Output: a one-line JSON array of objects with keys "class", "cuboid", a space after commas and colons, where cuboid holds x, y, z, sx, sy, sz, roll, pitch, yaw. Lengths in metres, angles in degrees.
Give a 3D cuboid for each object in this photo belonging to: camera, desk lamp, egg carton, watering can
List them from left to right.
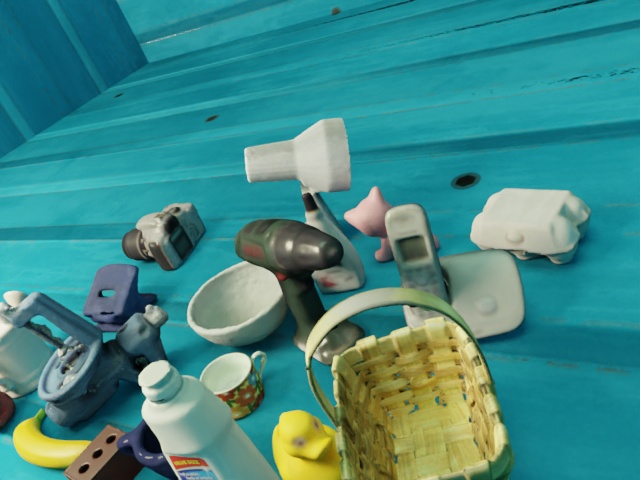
[{"class": "watering can", "cuboid": [-0.533, 0.157, 0.950, 0.101, 0.194, 0.172, -28, 31, -7]}, {"class": "camera", "cuboid": [-0.331, -0.014, 1.171, 0.136, 0.101, 0.143, -7, 34, 26]}, {"class": "desk lamp", "cuboid": [-0.026, -0.081, 0.960, 0.203, 0.214, 0.117, -21, 31, 4]}, {"class": "egg carton", "cuboid": [0.289, -0.020, 0.795, 0.149, 0.069, 0.107, 7, 42, 40]}]

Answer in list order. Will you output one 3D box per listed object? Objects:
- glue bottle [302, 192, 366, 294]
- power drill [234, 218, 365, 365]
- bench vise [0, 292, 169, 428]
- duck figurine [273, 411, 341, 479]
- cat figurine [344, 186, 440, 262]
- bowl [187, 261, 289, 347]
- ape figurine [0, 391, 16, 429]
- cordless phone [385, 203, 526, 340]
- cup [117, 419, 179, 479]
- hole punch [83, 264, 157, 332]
[{"class": "glue bottle", "cuboid": [0.008, 0.003, 0.846, 0.078, 0.173, 0.037, -13, 32, 17]}, {"class": "power drill", "cuboid": [-0.019, 0.058, 0.744, 0.076, 0.209, 0.228, -39, 34, -24]}, {"class": "bench vise", "cuboid": [-0.334, 0.138, 0.820, 0.208, 0.220, 0.121, -41, 35, -27]}, {"class": "duck figurine", "cuboid": [-0.017, 0.217, 0.616, 0.104, 0.086, 0.078, 13, 46, 45]}, {"class": "cat figurine", "cuboid": [0.107, -0.026, 0.879, 0.127, 0.118, 0.067, 5, 41, 39]}, {"class": "bowl", "cuboid": [-0.109, 0.105, 0.863, 0.167, 0.075, 0.167, -17, 31, 11]}, {"class": "ape figurine", "cuboid": [-0.527, 0.258, 0.889, 0.077, 0.092, 0.076, 9, 44, 43]}, {"class": "cordless phone", "cuboid": [0.159, 0.032, 0.687, 0.147, 0.185, 0.094, -14, 32, 16]}, {"class": "cup", "cuboid": [-0.165, 0.246, 0.661, 0.117, 0.095, 0.091, -17, 31, 11]}, {"class": "hole punch", "cuboid": [-0.364, 0.103, 1.021, 0.108, 0.091, 0.101, -5, 35, 28]}]
